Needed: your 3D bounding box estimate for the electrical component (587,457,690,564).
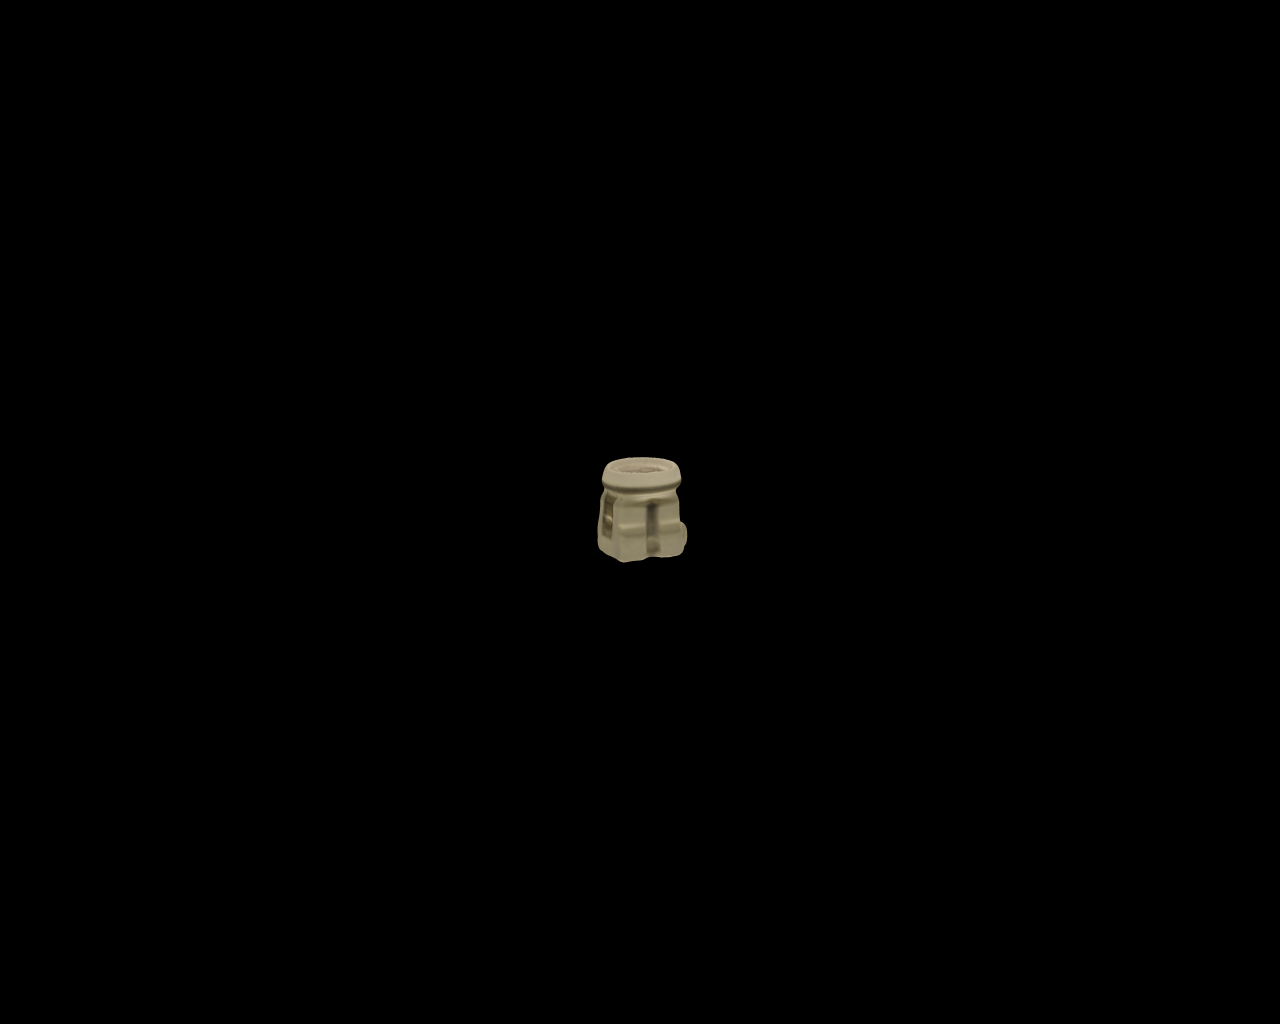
[{"bbox_3d":[0.001,-0.003,0.650,0.066,0.055,0.048,-7,16,-26],"label":"electrical component"}]
